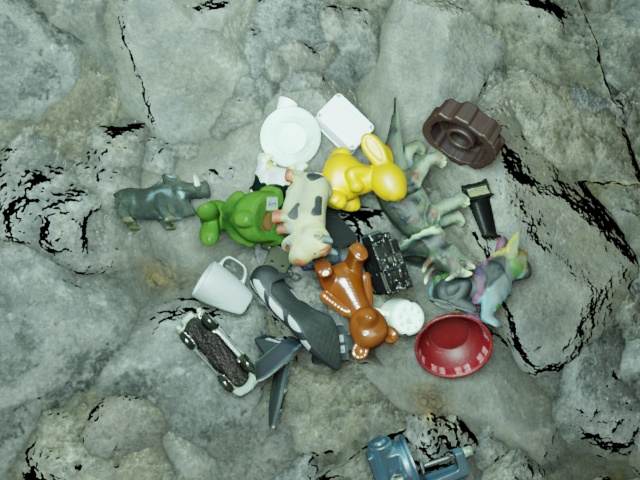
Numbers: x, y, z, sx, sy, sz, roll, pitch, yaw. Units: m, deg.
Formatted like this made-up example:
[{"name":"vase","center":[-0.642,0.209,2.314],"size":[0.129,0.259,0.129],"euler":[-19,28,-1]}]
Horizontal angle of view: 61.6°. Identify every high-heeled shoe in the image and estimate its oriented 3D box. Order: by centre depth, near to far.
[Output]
[{"name":"high-heeled shoe","center":[-0.057,0.160,1.084],"size":[0.086,0.145,0.248],"euler":[-29,96,-41]}]

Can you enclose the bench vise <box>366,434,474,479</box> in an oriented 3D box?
[{"name":"bench vise","center":[0.203,0.486,1.086],"size":[0.241,0.129,0.223],"euler":[-18,85,-3]}]

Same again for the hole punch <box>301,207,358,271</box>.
[{"name":"hole punch","center":[-0.002,-0.003,1.115],"size":[0.142,0.092,0.116],"euler":[-11,52,-36]}]

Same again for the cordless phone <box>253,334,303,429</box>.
[{"name":"cordless phone","center":[-0.089,0.280,1.048],"size":[0.089,0.146,0.184],"euler":[7,84,4]}]

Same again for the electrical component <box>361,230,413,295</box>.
[{"name":"electrical component","center":[0.130,0.047,1.125],"size":[0.058,0.115,0.134],"euler":[-20,87,-16]}]

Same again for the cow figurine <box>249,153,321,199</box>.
[{"name":"cow figurine","center":[-0.061,-0.116,1.132],"size":[0.167,0.068,0.098],"euler":[13,80,-10]}]

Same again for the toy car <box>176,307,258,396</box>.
[{"name":"toy car","center":[-0.204,0.225,1.081],"size":[0.073,0.056,0.201],"euler":[-42,90,-5]}]

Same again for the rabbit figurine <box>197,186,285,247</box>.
[{"name":"rabbit figurine","center":[-0.175,-0.036,1.063],"size":[0.170,0.159,0.121],"euler":[2,105,32]}]

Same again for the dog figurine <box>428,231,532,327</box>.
[{"name":"dog figurine","center":[0.356,0.069,1.167],"size":[0.191,0.108,0.219],"euler":[28,76,-3]}]

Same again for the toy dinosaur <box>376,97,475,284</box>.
[{"name":"toy dinosaur","center":[0.194,-0.091,1.155],"size":[0.192,0.131,0.405],"euler":[-30,83,-12]}]

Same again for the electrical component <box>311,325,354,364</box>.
[{"name":"electrical component","center":[0.037,0.214,1.124],"size":[0.119,0.048,0.074],"euler":[-10,86,-11]}]

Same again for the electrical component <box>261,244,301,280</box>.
[{"name":"electrical component","center":[-0.079,0.033,1.130],"size":[0.102,0.045,0.078],"euler":[19,109,-4]}]

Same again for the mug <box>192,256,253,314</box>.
[{"name":"mug","center":[-0.187,0.094,1.091],"size":[0.107,0.081,0.109],"euler":[36,73,-16]}]

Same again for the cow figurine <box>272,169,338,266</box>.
[{"name":"cow figurine","center":[-0.022,-0.039,1.016],"size":[0.127,0.085,0.195],"euler":[5,61,15]}]

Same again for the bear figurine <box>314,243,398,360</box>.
[{"name":"bear figurine","center":[0.074,0.126,1.076],"size":[0.120,0.131,0.196],"euler":[-21,60,-13]}]

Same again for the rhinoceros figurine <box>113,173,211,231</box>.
[{"name":"rhinoceros figurine","center":[-0.318,-0.079,1.091],"size":[0.190,0.073,0.112],"euler":[-9,74,-8]}]

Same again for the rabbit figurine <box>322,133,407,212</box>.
[{"name":"rabbit figurine","center":[0.101,-0.128,1.103],"size":[0.173,0.121,0.162],"euler":[11,83,31]}]

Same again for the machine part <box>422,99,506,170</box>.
[{"name":"machine part","center":[0.310,-0.228,1.159],"size":[0.179,0.179,0.056],"euler":[37,77,-4]}]

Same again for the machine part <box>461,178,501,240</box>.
[{"name":"machine part","center":[0.368,-0.066,1.216],"size":[0.084,0.039,0.139],"euler":[-17,85,-19]}]
